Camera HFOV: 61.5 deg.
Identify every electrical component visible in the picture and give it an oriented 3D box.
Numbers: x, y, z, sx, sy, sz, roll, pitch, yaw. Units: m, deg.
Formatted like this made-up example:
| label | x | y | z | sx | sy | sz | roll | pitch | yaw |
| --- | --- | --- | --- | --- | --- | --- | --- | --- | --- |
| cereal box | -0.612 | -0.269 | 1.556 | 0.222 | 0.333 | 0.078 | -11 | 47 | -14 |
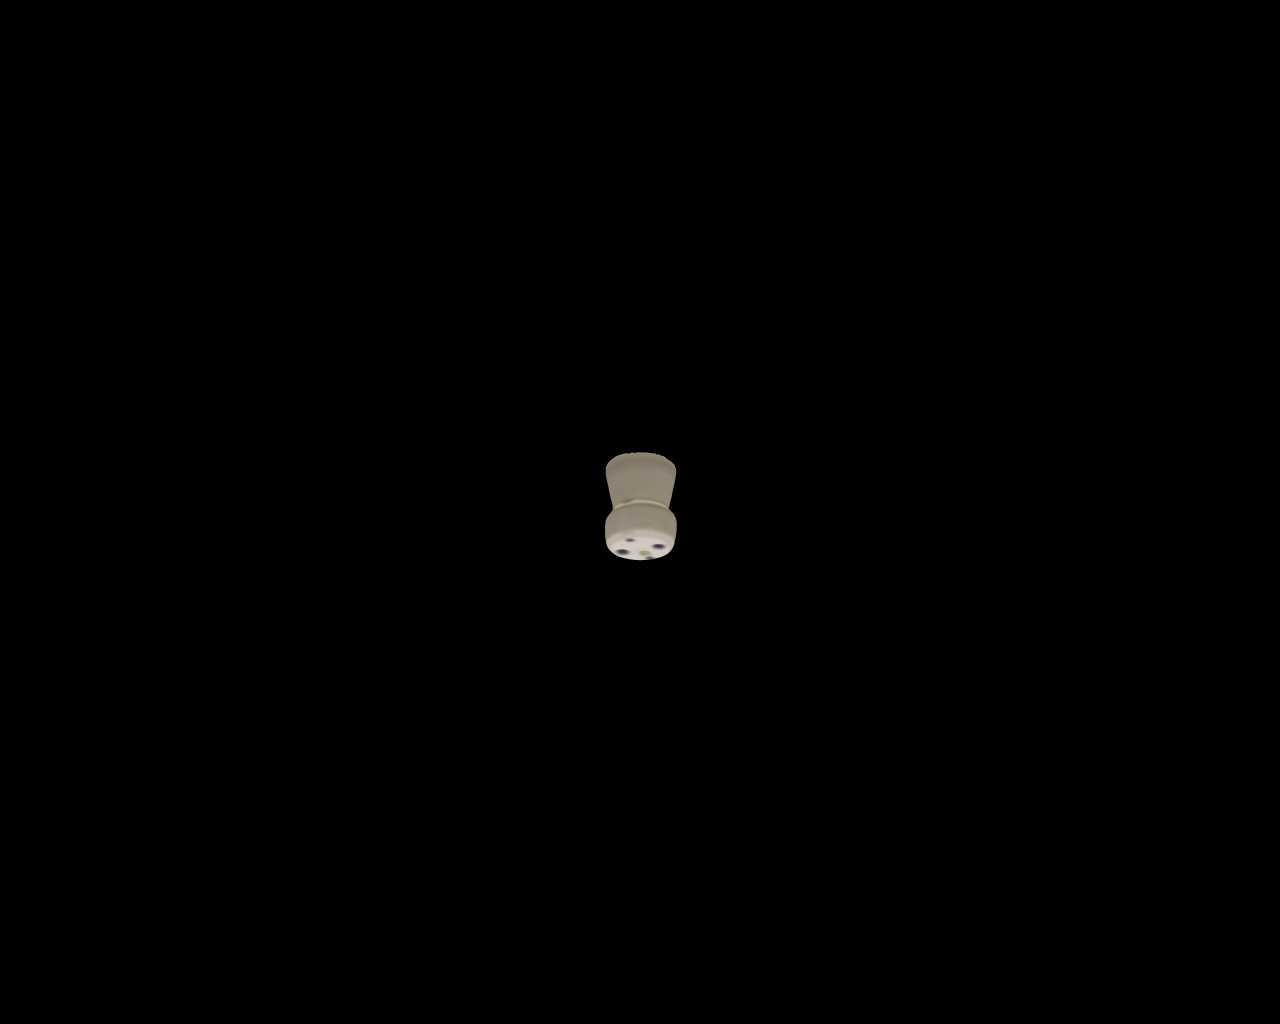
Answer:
| label | x | y | z | sx | sy | sz | roll | pitch | yaw |
| --- | --- | --- | --- | --- | --- | --- | --- | --- | --- |
| electrical component | 0.001 | -0.003 | 0.650 | 0.045 | 0.055 | 0.044 | 0 | -26 | 0 |
